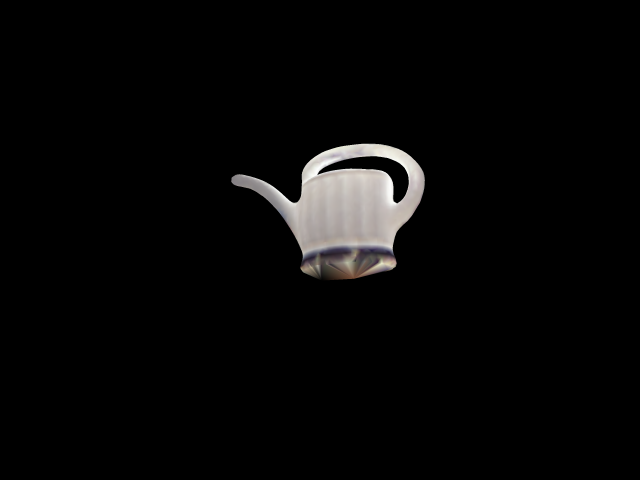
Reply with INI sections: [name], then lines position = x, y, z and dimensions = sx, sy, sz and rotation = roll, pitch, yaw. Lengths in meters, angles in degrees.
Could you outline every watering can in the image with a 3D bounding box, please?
[watering can]
position = 0.003, -0.043, 0.850
dimensions = 0.346, 0.228, 0.103
rotation = -7, -19, 22
